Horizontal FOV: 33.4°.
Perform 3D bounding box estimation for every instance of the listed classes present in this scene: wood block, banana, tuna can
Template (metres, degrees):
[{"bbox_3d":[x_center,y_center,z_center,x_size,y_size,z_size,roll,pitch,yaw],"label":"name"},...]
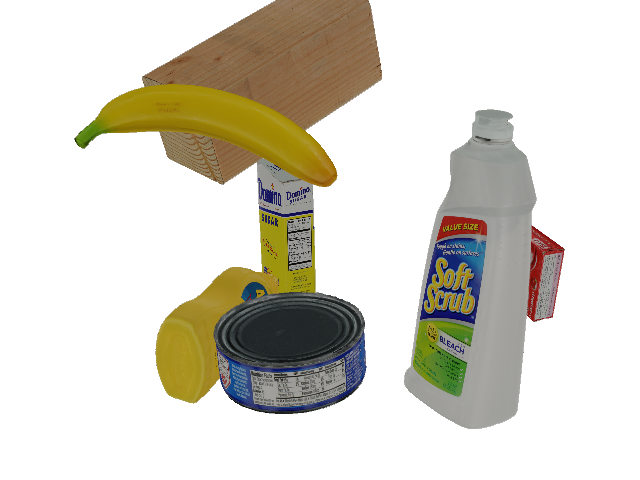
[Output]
[{"bbox_3d":[-0.049,-0.151,0.995,0.205,0.091,0.090,-36,42,-28],"label":"wood block"},{"bbox_3d":[-0.082,-0.084,0.813,0.198,0.069,0.037,8,-19,2],"label":"banana"},{"bbox_3d":[-0.017,0.063,0.608,0.086,0.034,0.086,-4,24,1],"label":"tuna can"}]

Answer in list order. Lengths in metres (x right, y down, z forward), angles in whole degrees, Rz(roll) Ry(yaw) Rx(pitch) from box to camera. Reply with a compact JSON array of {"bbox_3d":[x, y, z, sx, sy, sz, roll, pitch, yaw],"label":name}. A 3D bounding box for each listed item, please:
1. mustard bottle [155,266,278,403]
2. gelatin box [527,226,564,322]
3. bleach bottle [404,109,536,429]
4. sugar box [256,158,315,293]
[{"bbox_3d":[-0.095,0.081,1.102,0.058,0.096,0.191,12,28,23],"label":"mustard bottle"},{"bbox_3d":[0.231,0.033,1.177,0.030,0.089,0.073,-10,30,-21],"label":"gelatin box"},{"bbox_3d":[0.122,0.019,0.852,0.068,0.251,0.103,-12,25,-30],"label":"bleach bottle"},{"bbox_3d":[-0.041,-0.005,1.280,0.048,0.176,0.093,-13,25,-19],"label":"sugar box"}]
